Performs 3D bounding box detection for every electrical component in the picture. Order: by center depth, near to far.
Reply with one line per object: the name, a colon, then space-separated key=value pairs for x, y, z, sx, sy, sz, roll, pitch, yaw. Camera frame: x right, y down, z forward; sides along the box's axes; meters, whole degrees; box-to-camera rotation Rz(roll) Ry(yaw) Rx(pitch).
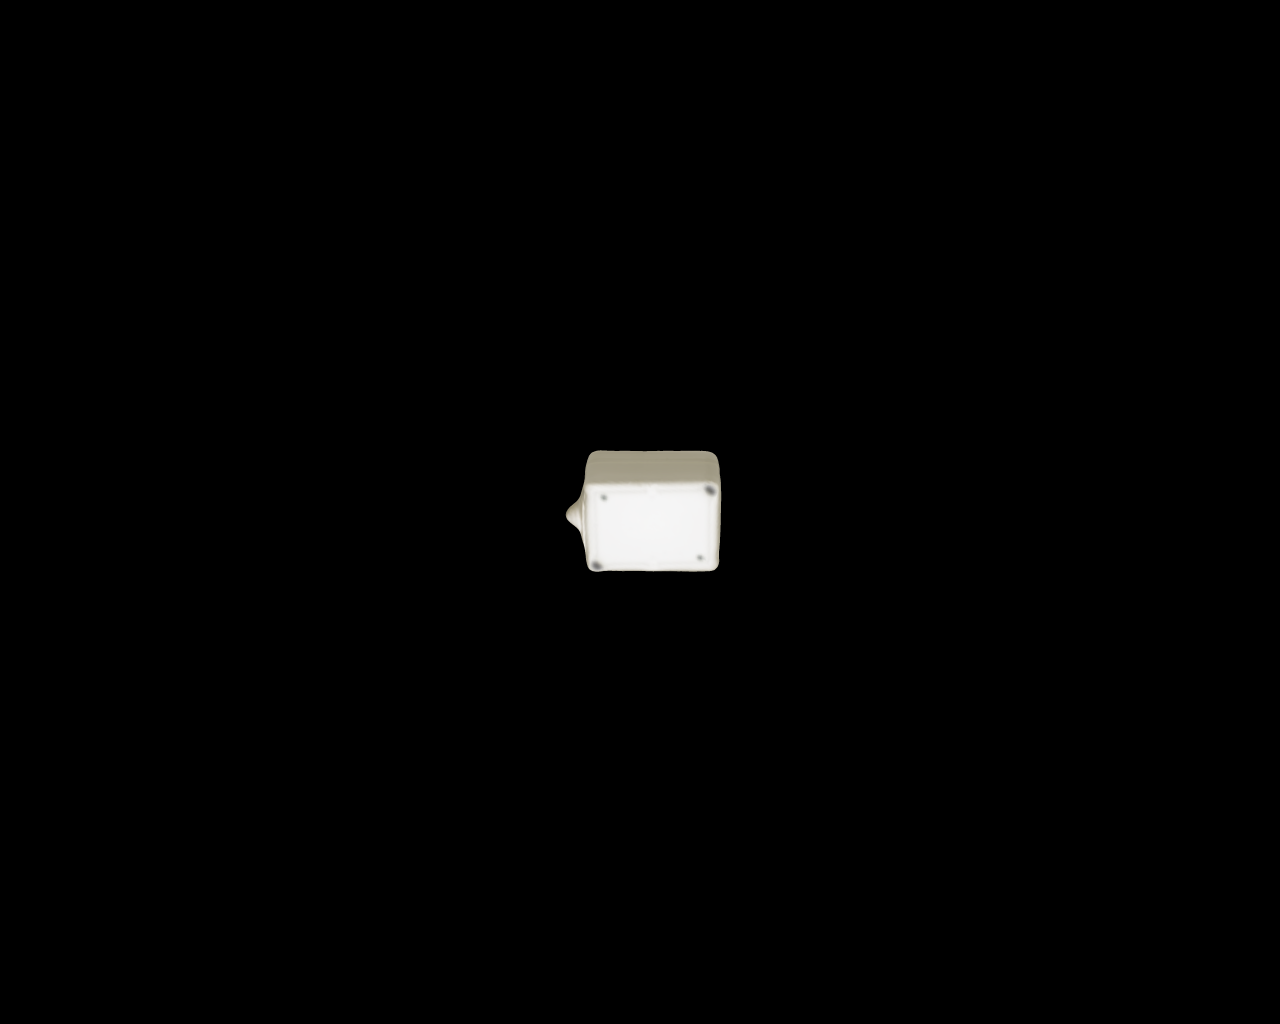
electrical component: x=0.001 y=-0.003 z=0.650 sx=0.096 sy=0.061 sz=0.061 roll=0 pitch=25 yaw=0
